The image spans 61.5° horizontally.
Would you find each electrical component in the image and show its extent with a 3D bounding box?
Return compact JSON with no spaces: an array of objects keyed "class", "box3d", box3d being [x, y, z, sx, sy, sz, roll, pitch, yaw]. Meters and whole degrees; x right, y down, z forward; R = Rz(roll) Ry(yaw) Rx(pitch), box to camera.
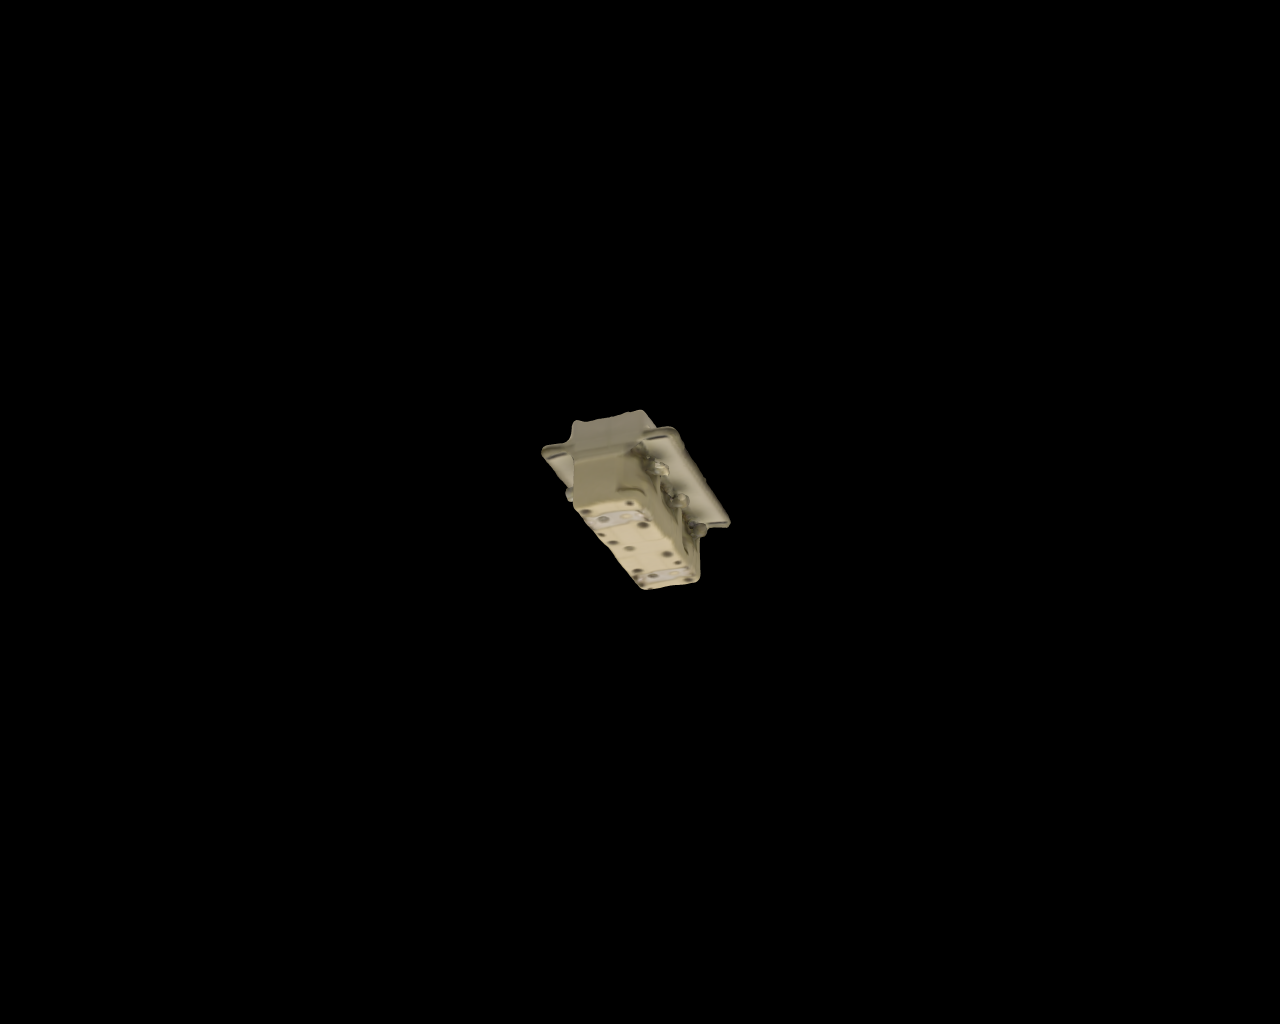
[{"class":"electrical component","box3d":[0.001,-0.003,0.650,0.079,0.063,0.121,-9,-30,17]}]
